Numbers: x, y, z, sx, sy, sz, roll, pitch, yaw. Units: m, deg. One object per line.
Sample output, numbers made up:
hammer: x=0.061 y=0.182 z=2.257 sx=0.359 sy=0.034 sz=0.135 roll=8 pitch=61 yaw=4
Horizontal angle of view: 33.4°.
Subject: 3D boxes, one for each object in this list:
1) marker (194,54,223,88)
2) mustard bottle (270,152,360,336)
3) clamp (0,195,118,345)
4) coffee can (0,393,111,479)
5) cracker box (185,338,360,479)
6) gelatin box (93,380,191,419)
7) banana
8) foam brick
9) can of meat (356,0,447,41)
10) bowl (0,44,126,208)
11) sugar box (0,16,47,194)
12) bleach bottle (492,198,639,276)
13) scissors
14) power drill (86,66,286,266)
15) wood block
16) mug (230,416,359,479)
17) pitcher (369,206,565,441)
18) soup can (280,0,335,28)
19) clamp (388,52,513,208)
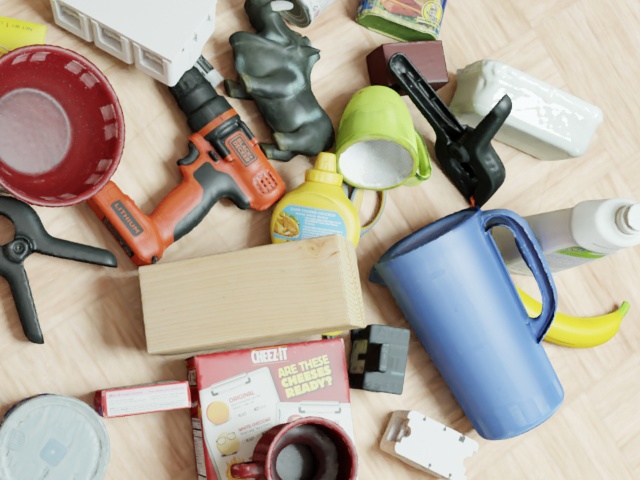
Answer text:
marker: x=-0.153 y=-0.217 z=1.173 sx=0.020 sy=0.020 sz=0.121 roll=-43 pitch=96 yaw=-17
mustard bottle: x=-0.007 y=0.001 z=1.144 sx=0.096 sy=0.058 sz=0.191 roll=9 pitch=91 yaw=15
clamp: x=-0.294 y=0.007 z=1.090 sx=0.120 sy=0.039 sz=0.171 roll=-39 pitch=95 yaw=-19
coffee can: x=-0.259 y=0.199 z=1.022 sx=0.102 sy=0.140 sz=0.103 roll=2 pitch=82 yaw=-17
cracker box: x=-0.048 y=0.219 z=1.121 sx=0.164 sy=0.072 sz=0.214 roll=-5 pitch=83 yaw=-19
gelatin box: x=-0.182 y=0.162 z=1.086 sx=0.089 sy=0.073 sz=0.030 roll=-5 pitch=85 yaw=-18
banana: x=0.275 y=0.089 z=1.257 sx=0.197 sy=0.037 sz=0.069 roll=14 pitch=61 yaw=-16
foam brick: x=0.101 y=-0.197 z=1.230 sx=0.078 sy=0.053 sz=0.051 roll=-7 pitch=85 yaw=-17
can of meat: x=0.098 y=-0.281 z=1.239 sx=0.102 sy=0.057 sz=0.084 roll=17 pitch=80 yaw=-15
bowl: x=-0.277 y=-0.110 z=1.061 sx=0.161 sy=0.055 sz=0.162 roll=2 pitch=87 yaw=-38
sugar box: x=-0.340 y=-0.140 z=1.092 sx=0.093 sy=0.048 sz=0.176 roll=8 pitch=79 yaw=-17
bleach bottle: x=0.281 y=-0.006 z=1.155 sx=0.102 sy=0.251 sz=0.068 roll=4 pitch=82 yaw=-17
scissors: x=0.012 y=0.007 z=1.196 sx=0.096 sy=0.016 sz=0.201 roll=27 pitch=75 yaw=-10
power drill: x=-0.154 y=-0.075 z=1.134 sx=0.187 sy=0.057 sz=0.184 roll=-37 pitch=91 yaw=-17
wood block: x=-0.067 y=0.058 z=1.077 sx=0.206 sy=0.090 sz=0.091 roll=-10 pitch=81 yaw=12
mug: x=-0.030 y=0.221 z=1.043 sx=0.117 sy=0.082 sz=0.093 roll=-5 pitch=82 yaw=-19
pitcher: x=0.178 y=0.089 z=1.172 sx=0.144 sy=0.149 sz=0.243 roll=-31 pitch=96 yaw=-21
soup can: x=-0.002 y=-0.296 z=1.204 sx=0.068 sy=0.069 sz=0.102 roll=46 pitch=73 yaw=-7
clamp: x=0.166 y=-0.108 z=1.179 sx=0.036 sy=0.165 sz=0.210 roll=-44 pitch=132 yaw=-17
